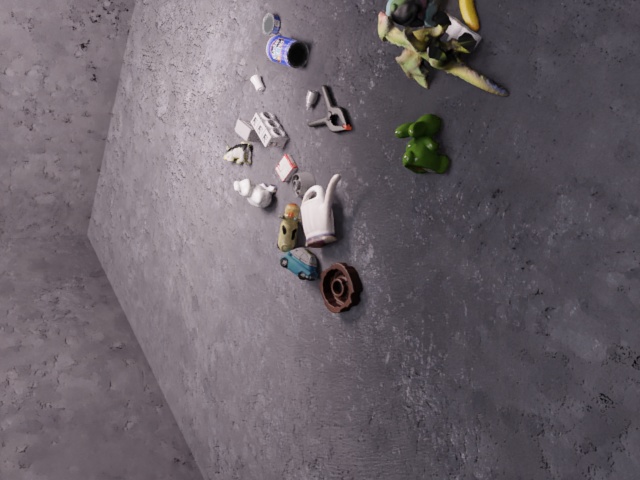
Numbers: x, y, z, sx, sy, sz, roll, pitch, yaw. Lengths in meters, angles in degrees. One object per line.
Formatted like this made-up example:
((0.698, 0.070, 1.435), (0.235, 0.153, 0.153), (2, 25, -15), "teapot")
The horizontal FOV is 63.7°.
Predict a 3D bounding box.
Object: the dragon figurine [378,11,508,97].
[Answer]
((0.318, -0.501, 1.447), (0.409, 0.123, 0.242), (42, 172, -4), "dragon figurine")

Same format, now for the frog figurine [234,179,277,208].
((-0.276, -0.189, 2.115), (0.139, 0.160, 0.120), (38, 121, 40), "frog figurine")

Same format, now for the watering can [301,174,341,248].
((0.006, -0.092, 1.821), (0.344, 0.104, 0.226), (150, 113, -65), "watering can")
